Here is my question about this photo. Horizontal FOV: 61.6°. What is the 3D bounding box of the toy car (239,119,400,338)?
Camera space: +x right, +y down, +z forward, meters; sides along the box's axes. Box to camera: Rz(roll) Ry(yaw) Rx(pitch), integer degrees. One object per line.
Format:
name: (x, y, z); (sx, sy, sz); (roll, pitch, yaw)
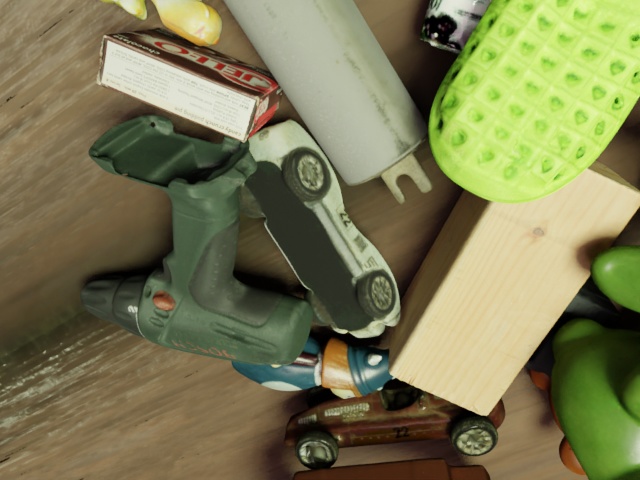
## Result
toy car: (-0.001, -0.001, 0.447); (0.074, 0.056, 0.201); (-17, 112, 39)

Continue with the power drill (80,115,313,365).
power drill: (-0.120, 0.012, 0.432); (0.232, 0.086, 0.207); (15, 124, 17)

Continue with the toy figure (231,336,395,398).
toy figure: (-0.003, 0.112, 0.491); (0.155, 0.064, 0.057); (7, 108, 18)

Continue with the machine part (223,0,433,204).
machine part: (0.005, -0.128, 0.388); (0.079, 0.079, 0.243); (-31, 106, 18)

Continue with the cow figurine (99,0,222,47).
cow figurine: (-0.132, -0.211, 0.377); (0.167, 0.068, 0.098); (29, 98, -7)

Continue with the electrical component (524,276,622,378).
electrical component: (0.205, 0.047, 0.439); (0.048, 0.075, 0.119); (25, 110, -4)

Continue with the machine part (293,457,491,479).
machine part: (0.065, 0.277, 0.499); (0.201, 0.087, 0.201); (-10, 139, 11)

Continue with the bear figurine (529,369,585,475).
bear figurine: (0.293, 0.123, 0.449); (0.132, 0.120, 0.196); (0, 153, -37)

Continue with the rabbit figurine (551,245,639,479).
rabbit figurine: (0.240, 0.074, 0.330); (0.121, 0.159, 0.170); (0, 150, -29)

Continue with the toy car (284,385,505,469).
toy car: (0.064, 0.158, 0.494); (0.202, 0.089, 0.053); (-8, 112, 12)
